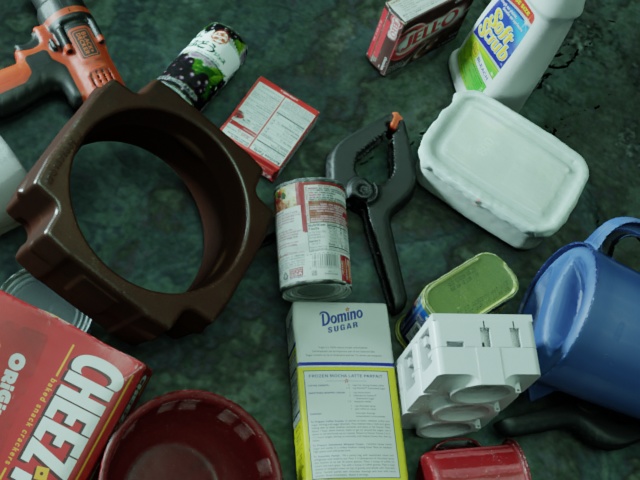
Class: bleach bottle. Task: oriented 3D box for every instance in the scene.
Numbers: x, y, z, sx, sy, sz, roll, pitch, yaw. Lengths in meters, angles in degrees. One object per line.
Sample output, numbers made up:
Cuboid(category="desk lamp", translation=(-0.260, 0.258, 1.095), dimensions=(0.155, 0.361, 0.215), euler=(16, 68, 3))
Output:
Cuboid(category="bleach bottle", translation=(0.205, -0.221, 1.071), dimensions=(0.068, 0.251, 0.102), euler=(-7, 65, -16))

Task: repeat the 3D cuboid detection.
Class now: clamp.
Cuboid(category="clamp", translation=(0.247, 0.143, 1.019), dimensions=(0.171, 0.039, 0.120), euler=(14, 67, -13))
Cuboid(category="clamp", translation=(0.030, -0.042, 1.064), dimensions=(0.164, 0.036, 0.210), euler=(19, 65, -3))

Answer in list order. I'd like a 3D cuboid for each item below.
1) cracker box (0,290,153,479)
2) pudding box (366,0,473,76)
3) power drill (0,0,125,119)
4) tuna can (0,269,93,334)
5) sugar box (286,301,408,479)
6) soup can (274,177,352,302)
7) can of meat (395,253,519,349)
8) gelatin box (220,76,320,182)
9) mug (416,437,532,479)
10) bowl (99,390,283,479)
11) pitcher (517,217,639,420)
Cuboid(category="cracker box", translation=(-0.270, 0.128, 0.867), dimensions=(0.213, 0.072, 0.164), euler=(27, 78, 2))
Cuboid(category="pudding box", translation=(0.110, -0.236, 1.149), dimensions=(0.113, 0.090, 0.039), euler=(-33, 74, -26))
Cuboid(category="power drill", translation=(-0.304, -0.182, 1.047), dimensions=(0.187, 0.057, 0.184), euler=(-23, 71, -22))
Cuboid(category="tuna can", translation=(-0.245, 0.068, 0.948), dimensions=(0.086, 0.034, 0.086), euler=(5, 63, -10))
Cuboid(category="sugar box", translation=(0.022, 0.143, 0.961), dimensions=(0.093, 0.048, 0.176), euler=(3, 58, -12))
Cuboid(category="soup can", translation=(-0.006, 0.001, 0.985), dimensions=(0.068, 0.069, 0.102), euler=(0, 71, -13))
Cuboid(category="can of meat", translation=(0.129, 0.064, 1.005), dimensions=(0.102, 0.084, 0.057), euler=(-30, 74, -24))
Cuboid(category="gelatin box", translation=(-0.054, -0.112, 1.085), dimensions=(0.073, 0.030, 0.089), euler=(31, 61, 2))
Cuboid(category="mug", translation=(0.130, 0.215, 0.935), dimensions=(0.081, 0.093, 0.117), euler=(-3, 34, -9))
Cuboid(category="bowl", translation=(-0.112, 0.208, 0.880), dimensions=(0.161, 0.055, 0.162), euler=(11, 67, -27))
Cuboid(category="pitcher", translation=(0.311, 0.096, 0.965), dimensions=(0.242, 0.149, 0.145), euler=(23, 52, -13))
